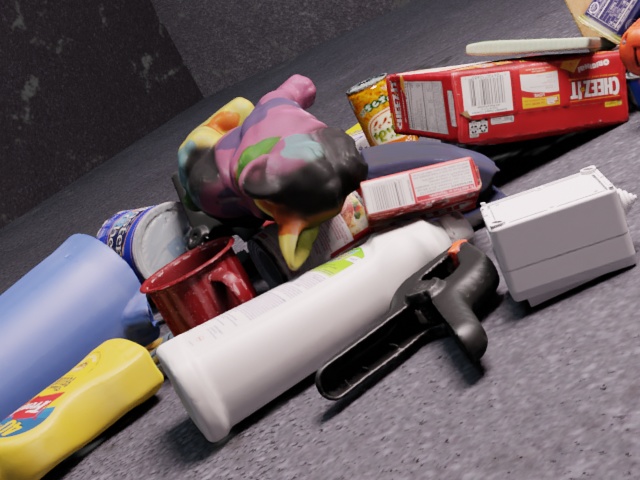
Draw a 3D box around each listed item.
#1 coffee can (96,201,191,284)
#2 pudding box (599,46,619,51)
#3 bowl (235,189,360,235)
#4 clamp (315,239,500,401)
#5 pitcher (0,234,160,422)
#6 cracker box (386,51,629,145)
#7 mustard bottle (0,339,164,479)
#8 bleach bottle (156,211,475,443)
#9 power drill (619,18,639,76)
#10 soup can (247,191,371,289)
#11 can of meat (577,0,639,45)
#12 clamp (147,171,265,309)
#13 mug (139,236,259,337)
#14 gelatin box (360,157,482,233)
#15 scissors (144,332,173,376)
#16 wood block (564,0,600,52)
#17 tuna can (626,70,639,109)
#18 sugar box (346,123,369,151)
[{"bbox_3d":[-0.189,0.011,1.226,0.102,0.103,0.141,-35,15,-26],"label":"coffee can"},{"bbox_3d":[0.347,-0.207,1.098,0.113,0.039,0.090,-34,13,-28],"label":"pudding box"},{"bbox_3d":[-0.013,-0.027,1.117,0.162,0.055,0.162,-27,14,7],"label":"bowl"},{"bbox_3d":[0.065,0.051,0.712,0.120,0.039,0.171,-17,14,23],"label":"clamp"},{"bbox_3d":[-0.284,0.111,1.000,0.242,0.145,0.149,-41,-6,-33],"label":"pitcher"},{"bbox_3d":[0.173,-0.138,1.032,0.164,0.072,0.214,-9,10,-11],"label":"cracker box"},{"bbox_3d":[-0.222,0.155,0.861,0.191,0.058,0.096,-38,17,-33],"label":"mustard bottle"},{"bbox_3d":[0.007,0.050,0.783,0.250,0.068,0.103,-29,14,-13],"label":"bleach bottle"},{"bbox_3d":[0.363,-0.190,0.876,0.188,0.057,0.184,3,35,43],"label":"power drill"},{"bbox_3d":[-0.006,0.001,0.972,0.102,0.068,0.069,-33,14,-17],"label":"soup can"},{"bbox_3d":[0.295,-0.224,0.989,0.101,0.057,0.084,-5,-50,-57],"label":"can of meat"},{"bbox_3d":[-0.115,-0.003,1.078,0.210,0.036,0.164,-6,65,47],"label":"clamp"},{"bbox_3d":[-0.089,0.053,0.916,0.093,0.081,0.117,-37,15,-32],"label":"mug"},{"bbox_3d":[0.078,-0.033,0.825,0.089,0.030,0.073,-13,-10,3],"label":"gelatin box"},{"bbox_3d":[-0.114,0.081,1.007,0.201,0.016,0.096,-37,17,-33],"label":"scissors"},{"bbox_3d":[0.271,-0.308,1.089,0.090,0.206,0.090,-26,10,18],"label":"wood block"},{"bbox_3d":[0.317,-0.152,0.961,0.086,0.034,0.086,-27,13,7],"label":"tuna can"},{"bbox_3d":[0.070,-0.131,1.353,0.176,0.048,0.093,-34,15,-28],"label":"sugar box"}]
